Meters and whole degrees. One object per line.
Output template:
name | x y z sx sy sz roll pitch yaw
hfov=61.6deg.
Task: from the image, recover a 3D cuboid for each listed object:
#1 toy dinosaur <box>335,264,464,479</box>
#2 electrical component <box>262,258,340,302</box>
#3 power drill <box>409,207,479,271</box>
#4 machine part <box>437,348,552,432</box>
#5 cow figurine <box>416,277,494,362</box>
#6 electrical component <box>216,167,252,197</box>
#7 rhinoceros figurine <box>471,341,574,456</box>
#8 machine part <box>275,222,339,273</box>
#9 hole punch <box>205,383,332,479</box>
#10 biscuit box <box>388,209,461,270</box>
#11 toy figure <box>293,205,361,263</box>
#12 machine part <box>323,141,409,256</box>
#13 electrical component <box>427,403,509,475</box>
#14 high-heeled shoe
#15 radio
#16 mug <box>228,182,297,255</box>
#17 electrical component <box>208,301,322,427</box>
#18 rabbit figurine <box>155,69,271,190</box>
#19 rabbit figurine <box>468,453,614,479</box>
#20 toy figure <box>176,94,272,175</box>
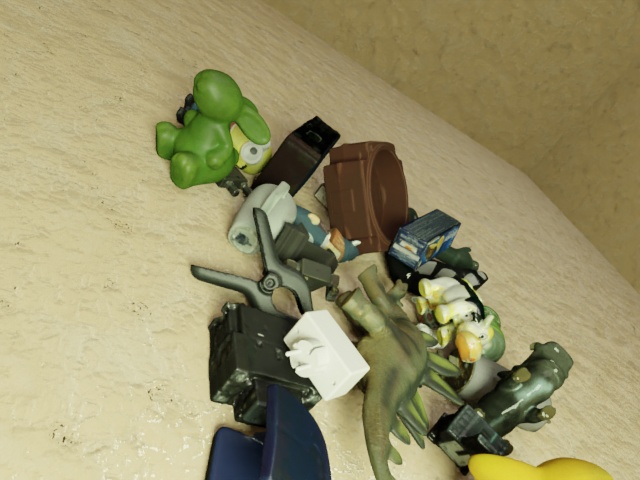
toy dinosaur | 0.089 0.156 0.693 0.198 0.105 0.471 39 24 2
electrical component | -0.021 0.057 0.758 0.102 0.078 0.045 25 53 -38
power drill | 0.235 0.024 1.157 0.207 0.086 0.232 24 25 -11
machine part | 0.277 0.235 0.843 0.243 0.079 0.079 29 26 -20
cow figurine | 0.221 0.119 0.826 0.098 0.068 0.167 -10 34 -13
electrical component | -0.155 -0.108 0.914 0.094 0.021 0.063 48 27 23
rhinoceros figurine | 0.276 0.217 0.746 0.073 0.190 0.112 48 -8 15
machine part | -0.023 0.024 0.819 0.039 0.084 0.138 28 0 43
hole punch | -0.031 0.206 0.476 0.115 0.092 0.142 33 22 -20
biscuit box | 0.204 -0.005 1.016 0.063 0.059 0.202 32 27 22
toy figure | -0.002 -0.003 0.894 0.154 0.058 0.064 33 -16 -15
machine part | 0.093 -0.079 0.995 0.201 0.087 0.200 -15 98 -61
electrical component | 0.188 0.245 0.662 0.075 0.119 0.048 43 62 14
high-heeled shoe | 0.232 0.062 1.057 0.248 0.086 0.145 -15 62 -49
radio | -0.039 -0.151 1.011 0.073 0.131 0.230 37 25 -5
mug | -0.083 -0.032 0.793 0.081 0.109 0.107 40 38 -7
electrical component | -0.059 0.139 0.584 0.115 0.058 0.134 21 30 -29
rabbit figurine | -0.155 -0.172 0.816 0.159 0.170 0.121 -2 46 -31
rabbit figurine | 0.226 0.285 0.579 0.162 0.173 0.122 33 29 -21
toy figure | -0.168 -0.188 0.965 0.180 0.082 0.089 30 2 -2
